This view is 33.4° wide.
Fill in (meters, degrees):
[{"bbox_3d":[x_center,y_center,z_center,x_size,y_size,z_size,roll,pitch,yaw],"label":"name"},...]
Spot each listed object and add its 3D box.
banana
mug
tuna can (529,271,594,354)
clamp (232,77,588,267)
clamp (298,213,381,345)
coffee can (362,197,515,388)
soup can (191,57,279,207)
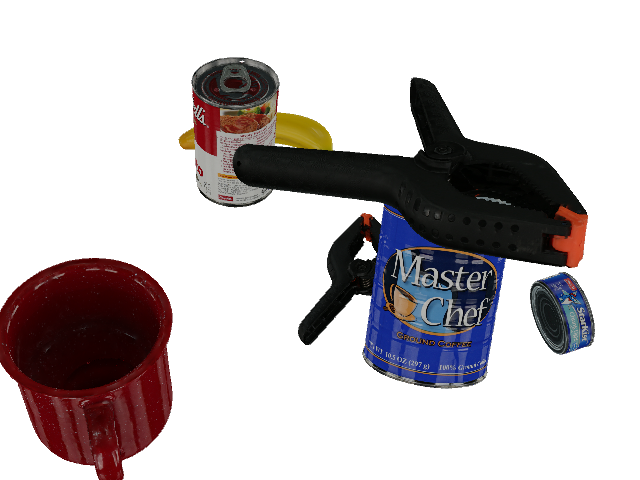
[{"bbox_3d":[-0.068,-0.125,1.262,0.198,0.037,0.069,8,40,16],"label":"banana"},{"bbox_3d":[-0.122,0.079,0.583,0.093,0.117,0.081,-13,-40,-13],"label":"mug"},{"bbox_3d":[0.261,0.079,1.159,0.033,0.086,0.086,-17,3,-10],"label":"tuna can"},{"bbox_3d":[0.060,-0.035,0.623,0.164,0.036,0.210,-22,37,-27],"label":"clamp"},{"bbox_3d":[0.053,0.044,1.096,0.120,0.171,0.039,10,-38,9],"label":"clamp"},{"bbox_3d":[0.093,0.032,0.848,0.103,0.140,0.103,6,16,-2],"label":"coffee can"},{"bbox_3d":[-0.068,-0.086,0.857,0.068,0.102,0.068,2,42,-2],"label":"soup can"}]
